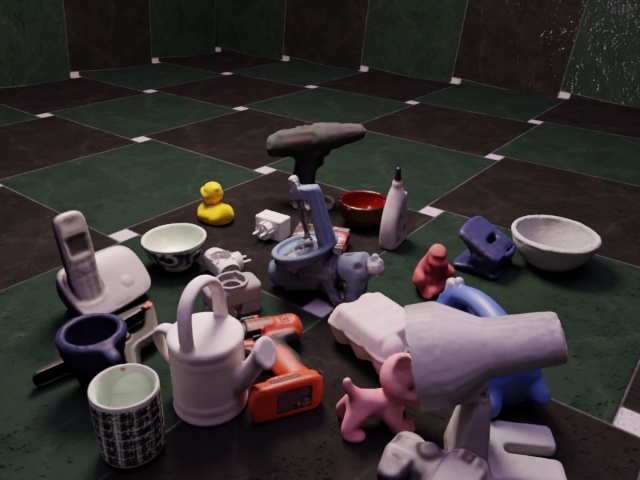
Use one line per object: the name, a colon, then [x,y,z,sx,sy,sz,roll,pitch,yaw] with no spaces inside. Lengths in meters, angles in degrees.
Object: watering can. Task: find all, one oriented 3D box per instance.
watering can: [-0.139,0.136,0.740,0.173,0.194,0.101,2,27,1]

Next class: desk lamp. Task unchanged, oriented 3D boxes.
desk lamp: [0.190,0.172,0.663,0.203,0.214,0.118,4,27,5]

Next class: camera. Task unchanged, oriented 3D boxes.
camera: [0.109,0.275,0.580,0.142,0.101,0.137,20,32,32]

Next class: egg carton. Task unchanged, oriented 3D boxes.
egg carton: [0.090,0.141,0.878,0.107,0.069,0.149,-19,33,-34]

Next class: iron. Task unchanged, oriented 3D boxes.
iron: [0.221,0.130,0.828,0.119,0.141,0.257,-8,28,-17]

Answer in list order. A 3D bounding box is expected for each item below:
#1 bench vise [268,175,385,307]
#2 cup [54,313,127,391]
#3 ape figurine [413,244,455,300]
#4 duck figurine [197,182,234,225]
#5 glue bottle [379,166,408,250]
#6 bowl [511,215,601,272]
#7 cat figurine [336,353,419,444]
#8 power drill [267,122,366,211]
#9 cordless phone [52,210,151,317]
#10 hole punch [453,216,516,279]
bench vise: [0.011,-0.002,0.990,0.207,0.220,0.121,4,27,5]
cup: [-0.299,0.166,0.783,0.117,0.095,0.092,25,35,38]
ape figurine: [0.207,0.051,1.037,0.077,0.092,0.076,2,27,2]
duck figurine: [-0.238,-0.087,1.295,0.078,0.086,0.104,-20,34,-35]
glue bottle: [0.157,-0.069,1.182,0.037,0.173,0.078,16,31,27]
bowl: [0.460,0.016,1.137,0.167,0.075,0.167,1,27,0]
cat figurine: [0.086,0.188,0.732,0.128,0.118,0.067,-5,28,-13]
power drill: [-0.010,-0.177,1.347,0.229,0.208,0.075,4,27,6]
cordless phone: [-0.365,0.029,0.949,0.093,0.185,0.148,16,31,27]
hole punch: [0.327,0.011,1.122,0.100,0.091,0.109,19,32,31]
